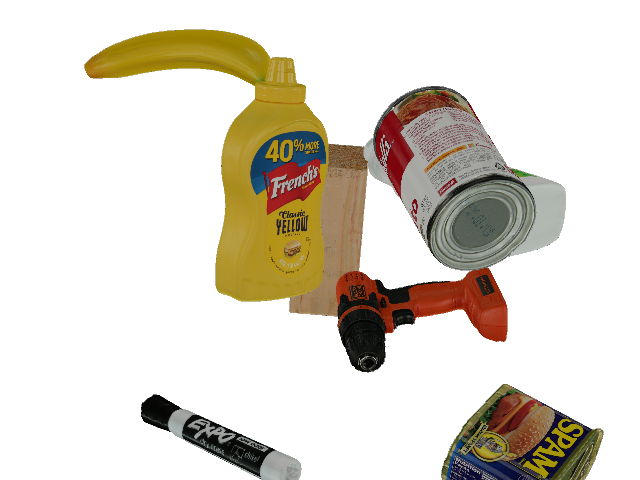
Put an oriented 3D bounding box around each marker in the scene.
[{"bbox_3d":[-0.062,0.117,0.629,0.121,0.020,0.020,16,10,37],"label":"marker"}]

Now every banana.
[{"bbox_3d":[-0.124,-0.171,1.003,0.198,0.037,0.069,9,45,18],"label":"banana"}]

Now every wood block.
[{"bbox_3d":[0.010,-0.014,1.388,0.090,0.206,0.091,4,25,1],"label":"wood block"}]

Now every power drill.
[{"bbox_3d":[0.112,0.085,1.206,0.187,0.057,0.184,-3,27,-3],"label":"power drill"}]

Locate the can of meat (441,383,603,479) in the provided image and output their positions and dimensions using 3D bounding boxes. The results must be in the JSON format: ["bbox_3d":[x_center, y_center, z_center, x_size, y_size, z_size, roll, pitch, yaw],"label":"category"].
[{"bbox_3d":[0.153,0.164,0.811,0.084,0.057,0.101,27,40,27],"label":"can of meat"}]

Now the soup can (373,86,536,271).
[{"bbox_3d":[0.079,-0.038,0.642,0.068,0.069,0.102,0,37,-19],"label":"soup can"}]

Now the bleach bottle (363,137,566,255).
[{"bbox_3d":[0.119,-0.057,1.051,0.102,0.068,0.251,-10,24,-32],"label":"bleach bottle"}]

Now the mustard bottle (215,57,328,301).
[{"bbox_3d":[-0.036,-0.051,0.862,0.096,0.192,0.058,-8,18,-40],"label":"mustard bottle"}]
